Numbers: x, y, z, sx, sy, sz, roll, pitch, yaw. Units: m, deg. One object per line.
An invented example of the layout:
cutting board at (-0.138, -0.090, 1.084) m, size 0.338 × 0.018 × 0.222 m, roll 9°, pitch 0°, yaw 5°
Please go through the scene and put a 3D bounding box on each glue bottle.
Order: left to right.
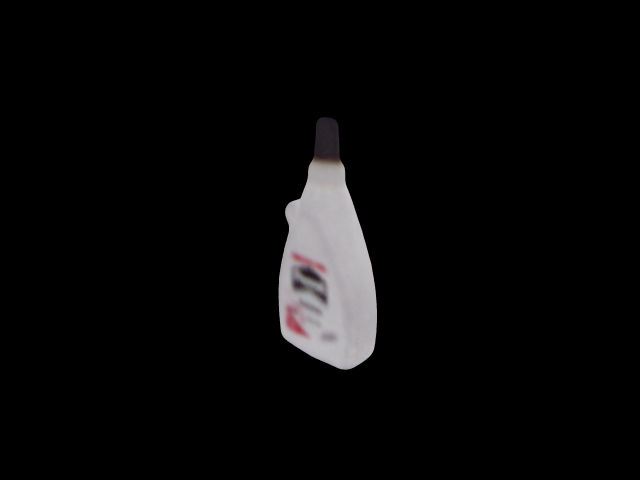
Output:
glue bottle at (0.004, 0.001, 0.400) m, size 0.077 × 0.173 × 0.037 m, roll 17°, pitch 28°, yaw 37°
